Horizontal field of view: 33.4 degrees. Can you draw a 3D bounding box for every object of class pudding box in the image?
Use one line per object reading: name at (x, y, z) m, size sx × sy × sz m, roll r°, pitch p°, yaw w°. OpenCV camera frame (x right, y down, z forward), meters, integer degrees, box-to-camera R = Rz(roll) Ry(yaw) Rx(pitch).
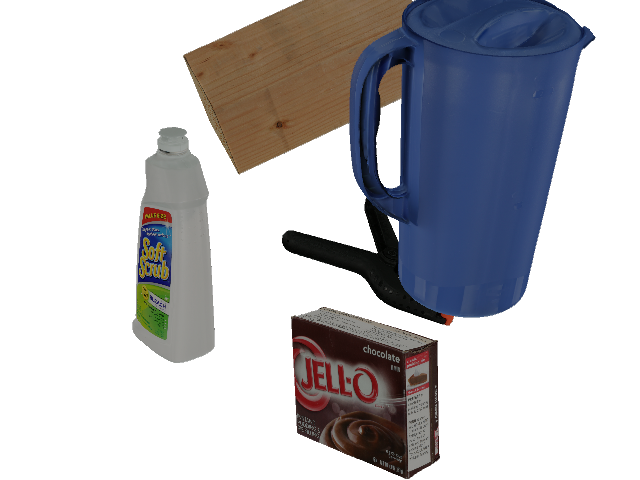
pudding box at (0.029, 0.101, 0.733) m, size 0.039 × 0.090 × 0.114 m, roll -17°, pitch 20°, yaw -42°

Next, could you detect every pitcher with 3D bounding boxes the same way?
pitcher at (0.111, -0.062, 0.830) m, size 0.149 × 0.243 × 0.144 m, roll 16°, pitch 35°, yaw 20°

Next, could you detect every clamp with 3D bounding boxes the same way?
clamp at (0.068, 0.028, 1.233) m, size 0.164 × 0.036 × 0.210 m, roll -19°, pitch 50°, yaw -38°

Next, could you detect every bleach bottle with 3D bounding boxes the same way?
bleach bottle at (-0.157, 0.000, 1.129) m, size 0.067 × 0.251 × 0.103 m, roll -19°, pitch 33°, yaw -35°

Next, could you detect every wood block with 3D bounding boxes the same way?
wood block at (-0.009, -0.159, 0.994) m, size 0.206 × 0.090 × 0.091 m, roll -25°, pitch -40°, yaw -5°
